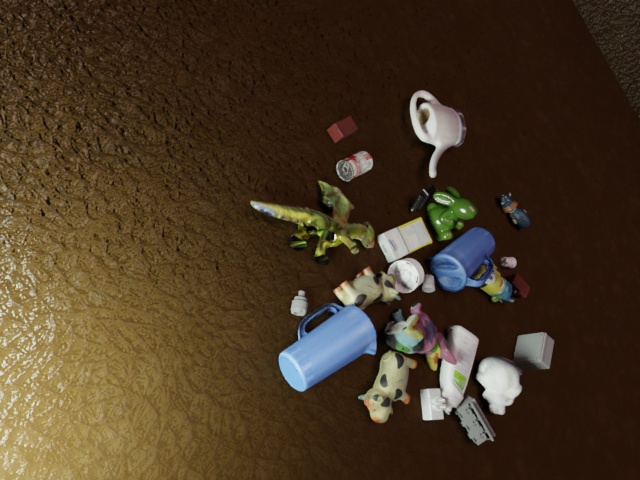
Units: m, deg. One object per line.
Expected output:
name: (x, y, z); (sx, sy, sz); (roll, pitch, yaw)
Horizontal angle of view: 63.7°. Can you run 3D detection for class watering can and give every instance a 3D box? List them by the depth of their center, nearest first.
watering can: (0.423, -0.373, 1.832); (0.224, 0.102, 0.352); (1, 70, -31)

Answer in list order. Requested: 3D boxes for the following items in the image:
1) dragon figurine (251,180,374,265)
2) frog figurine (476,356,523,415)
dragon figurine: (0.005, -0.075, 1.484); (0.407, 0.120, 0.249); (34, 41, -18)
frog figurine: (0.542, 0.443, 1.577); (0.138, 0.120, 0.162); (23, 66, 15)
